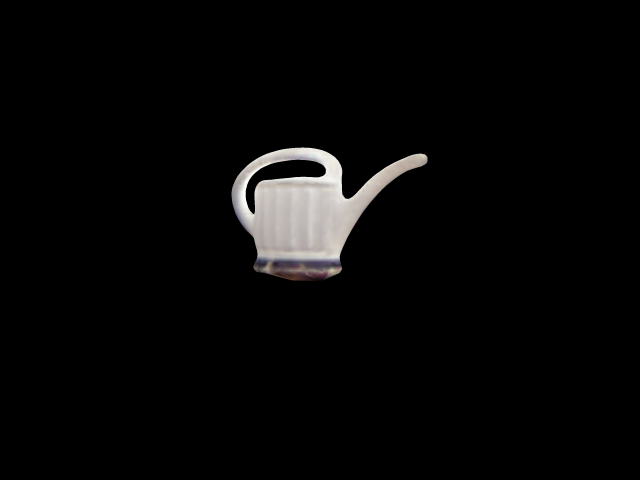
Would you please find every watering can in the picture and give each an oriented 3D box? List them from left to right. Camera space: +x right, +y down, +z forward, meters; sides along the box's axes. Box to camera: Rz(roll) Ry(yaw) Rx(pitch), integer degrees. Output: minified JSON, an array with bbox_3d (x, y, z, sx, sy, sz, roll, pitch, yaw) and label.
[{"bbox_3d":[0.003,-0.043,0.850,0.347,0.224,0.104,1,1,24],"label":"watering can"}]
